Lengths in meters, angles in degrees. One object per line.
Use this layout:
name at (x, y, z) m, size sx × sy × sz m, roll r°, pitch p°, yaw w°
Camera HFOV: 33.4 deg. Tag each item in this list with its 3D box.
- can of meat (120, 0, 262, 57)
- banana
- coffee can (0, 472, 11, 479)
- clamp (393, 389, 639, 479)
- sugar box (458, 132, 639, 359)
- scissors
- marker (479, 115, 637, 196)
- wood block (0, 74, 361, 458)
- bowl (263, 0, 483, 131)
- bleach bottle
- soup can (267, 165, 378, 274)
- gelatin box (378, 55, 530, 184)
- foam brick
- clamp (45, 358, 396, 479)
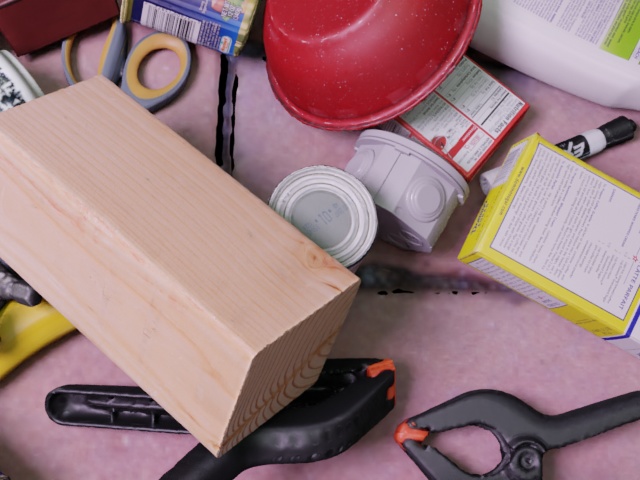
can of meat at (-0.078, -0.179, 0.718) m, size 0.084 × 0.057 × 0.102 m, roll 19°, pitch 59°, yaw -6°
banana at (-0.145, 0.049, 0.662) m, size 0.197 × 0.037 × 0.069 m, roll -14°, pitch 74°, yaw -11°
coffee can at (-0.259, 0.123, 0.592) m, size 0.140 × 0.103 × 0.102 m, roll 42°, pitch 73°, yaw 5°
clamp at (0.135, 0.131, 0.672) m, size 0.171 × 0.039 × 0.120 m, roll 22°, pitch 72°, yaw 0°
sugar box at (0.190, 0.013, 0.701) m, size 0.176 × 0.048 × 0.093 m, roll 30°, pitch 78°, yaw -7°
scissors at (-0.135, -0.065, 0.707) m, size 0.096 × 0.016 × 0.202 m, roll 2°, pitch 74°, yaw -7°
marker at (0.167, -0.059, 0.741) m, size 0.121 × 0.020 × 0.020 m, roll -23°, pitch 78°, yaw -13°
wood block at (-0.092, 0.008, 0.598) m, size 0.206 × 0.090 × 0.090 m, roll 38°, pitch 43°, yaw 19°
bowl at (0.020, -0.154, 0.686) m, size 0.162 × 0.055 × 0.162 m, roll -14°, pitch 62°, yaw 27°
bleach bottle at (0.186, -0.140, 0.745) m, size 0.251 × 0.068 × 0.102 m, roll 31°, pitch 71°, yaw 0°
soup can at (-0.004, 0.001, 0.659) m, size 0.068 × 0.102 × 0.068 m, roll 2°, pitch 75°, yaw -6°
gelatin box at (0.087, -0.089, 0.734) m, size 0.089 × 0.030 × 0.073 m, roll 40°, pitch 72°, yaw 5°
foam brick at (-0.179, -0.168, 0.701) m, size 0.078 × 0.051 × 0.053 m, roll -23°, pitch 63°, yaw -2°
clamp at (-0.053, 0.104, 0.633) m, size 0.209 × 0.165 × 0.036 m, roll -15°, pitch 115°, yaw -30°
